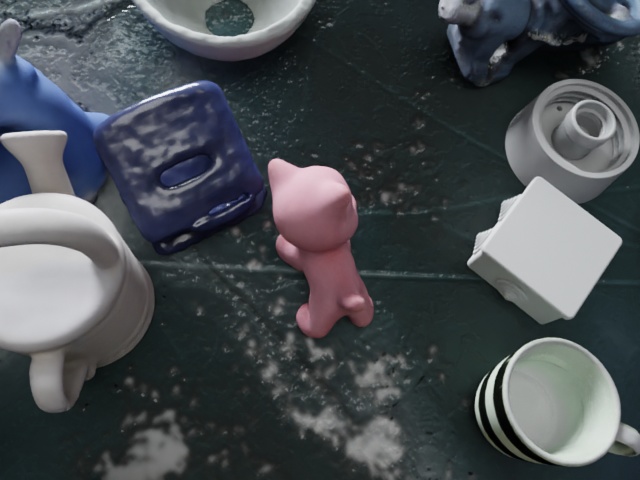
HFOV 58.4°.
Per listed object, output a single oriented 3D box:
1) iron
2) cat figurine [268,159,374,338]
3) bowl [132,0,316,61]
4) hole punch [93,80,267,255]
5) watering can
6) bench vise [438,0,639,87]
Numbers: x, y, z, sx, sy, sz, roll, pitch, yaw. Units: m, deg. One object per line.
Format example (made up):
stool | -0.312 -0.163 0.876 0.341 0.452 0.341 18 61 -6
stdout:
iron | -0.261 -0.029 0.391 0.118 0.141 0.258 32 71 4
cat figurine | 0.004 0.002 0.427 0.067 0.117 0.128 -18 75 -12
bowl | -0.084 -0.222 0.512 0.167 0.074 0.167 2 72 -6
hole punch | -0.103 -0.055 0.446 0.109 0.091 0.101 -28 77 -15
watering can | -0.174 0.015 0.360 0.101 0.194 0.173 -29 77 -15
bench vise | 0.213 -0.214 0.469 0.208 0.219 0.121 -32 78 -15
